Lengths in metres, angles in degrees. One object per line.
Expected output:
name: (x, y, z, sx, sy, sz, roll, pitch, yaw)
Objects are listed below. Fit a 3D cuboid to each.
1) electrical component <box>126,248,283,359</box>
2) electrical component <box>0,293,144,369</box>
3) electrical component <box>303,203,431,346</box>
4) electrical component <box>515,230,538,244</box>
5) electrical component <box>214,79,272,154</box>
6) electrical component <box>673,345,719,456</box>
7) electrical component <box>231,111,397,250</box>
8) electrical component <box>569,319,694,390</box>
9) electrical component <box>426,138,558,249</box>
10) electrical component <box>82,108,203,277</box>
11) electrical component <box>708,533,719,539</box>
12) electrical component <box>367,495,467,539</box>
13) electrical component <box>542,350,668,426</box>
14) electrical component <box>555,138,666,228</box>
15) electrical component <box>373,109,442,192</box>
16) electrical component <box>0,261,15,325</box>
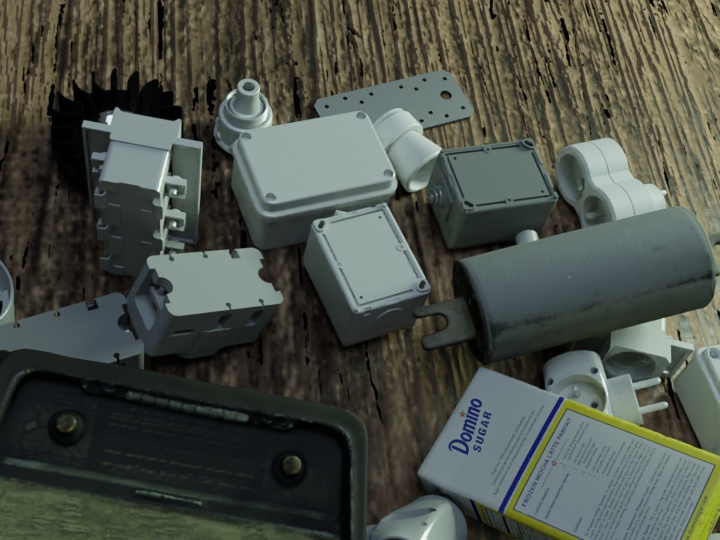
electrical component: (-0.109, 0.024, 0.741, 0.089, 0.055, 0.050, -6, 56, -39)
electrical component: (-0.193, 0.060, 0.711, 0.089, 0.055, 0.050, -17, 62, -21)
electrical component: (0.000, 0.000, 0.786, 0.062, 0.061, 0.096, -16, 62, -21)
electrical component: (0.134, -0.002, 0.825, 0.048, 0.048, 0.062, 1, 52, -11)
electrical component: (-0.090, -0.123, 0.849, 0.048, 0.062, 0.048, 5, 56, -8)
electrical component: (0.302, 0.106, 0.780, 0.109, 0.056, 0.108, -8, 59, -16)
electrical component: (-0.037, -0.071, 0.828, 0.113, 0.057, 0.078, -13, 61, -19)
electrical component: (0.203, 0.049, 0.807, 0.081, 0.042, 0.063, 14, 54, -3)
electrical component: (0.095, -0.057, 0.843, 0.096, 0.061, 0.061, -9, 59, -16)
electrical component: (-0.154, -0.047, 0.751, 0.079, 0.121, 0.063, 10, 58, -4)
electrical component: (0.222, 0.206, 0.684, 0.080, 0.080, 0.051, 2, 51, -10)
electrical component: (0.020, 0.177, 0.674, 0.079, 0.077, 0.043, -15, 91, 22)
electrical component: (0.175, 0.096, 0.758, 0.079, 0.044, 0.077, -16, 57, 14)
electrical component: (0.221, -0.048, 0.868, 0.074, 0.052, 0.138, -13, 61, -19)
electrical component: (0.037, -0.097, 0.868, 0.045, 0.045, 0.055, -30, 67, -27)
electrical component: (-0.283, 0.029, 0.724, 0.099, 0.064, 0.099, 13, 44, -13)
